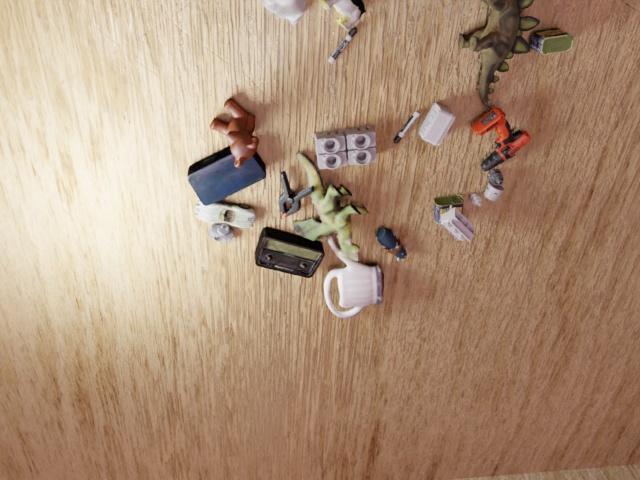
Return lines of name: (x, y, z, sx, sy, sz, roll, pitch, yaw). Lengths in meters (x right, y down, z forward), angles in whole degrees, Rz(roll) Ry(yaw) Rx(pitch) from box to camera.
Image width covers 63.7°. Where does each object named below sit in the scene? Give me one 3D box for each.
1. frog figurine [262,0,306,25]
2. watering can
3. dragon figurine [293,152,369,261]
frog figurine: (-0.089, -0.662, 1.374, 0.136, 0.124, 0.158, -46, 154, 11)
watering can: (0.126, 0.134, 1.889, 0.224, 0.106, 0.341, -5, 113, -6)
dragon figurine: (0.005, -0.087, 1.738, 0.408, 0.124, 0.239, 43, 115, -10)
